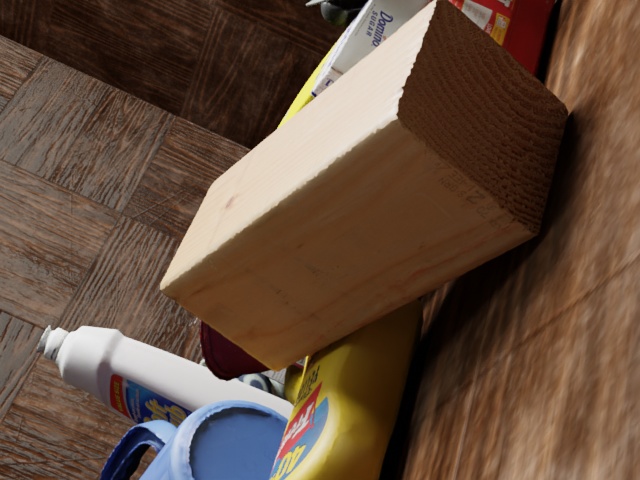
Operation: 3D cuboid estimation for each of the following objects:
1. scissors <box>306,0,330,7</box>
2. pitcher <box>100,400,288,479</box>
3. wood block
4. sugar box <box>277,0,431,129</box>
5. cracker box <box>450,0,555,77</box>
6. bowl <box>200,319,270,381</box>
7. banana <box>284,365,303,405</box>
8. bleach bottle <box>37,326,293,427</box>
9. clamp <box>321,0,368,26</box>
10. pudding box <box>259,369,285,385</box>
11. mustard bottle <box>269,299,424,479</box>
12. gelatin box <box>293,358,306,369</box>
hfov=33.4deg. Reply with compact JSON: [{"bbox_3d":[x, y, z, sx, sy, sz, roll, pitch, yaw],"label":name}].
[{"bbox_3d":[0.058,-0.191,0.700,0.096,0.016,0.202,-54,26,-5],"label":"scissors"},{"bbox_3d":[-0.097,0.212,0.785,0.243,0.149,0.145,-58,7,43],"label":"pitcher"},{"bbox_3d":[0.016,-0.019,0.552,0.207,0.090,0.090,-33,27,46],"label":"wood block"},{"bbox_3d":[0.015,-0.114,0.794,0.093,0.048,0.176,-60,5,-25],"label":"sugar box"},{"bbox_3d":[0.069,-0.059,0.696,0.214,0.072,0.164,117,177,-48],"label":"cracker box"},{"bbox_3d":[-0.037,0.049,0.908,0.161,0.055,0.162,-44,-38,-50],"label":"bowl"},{"bbox_3d":[-0.007,0.109,0.935,0.197,0.037,0.070,-77,11,-71],"label":"banana"},{"bbox_3d":[-0.149,0.150,1.013,0.103,0.251,0.068,118,175,-46],"label":"bleach bottle"},{"bbox_3d":[0.056,-0.205,0.868,0.120,0.039,0.171,-55,-16,2],"label":"clamp"},{"bbox_3d":[-0.045,0.109,1.058,0.113,0.090,0.039,-118,53,-85],"label":"pudding box"},{"bbox_3d":[0.005,0.116,0.571,0.096,0.058,0.191,-55,11,44],"label":"mustard bottle"},{"bbox_3d":[-0.002,0.059,0.776,0.030,0.089,0.073,145,149,-82],"label":"gelatin box"}]
